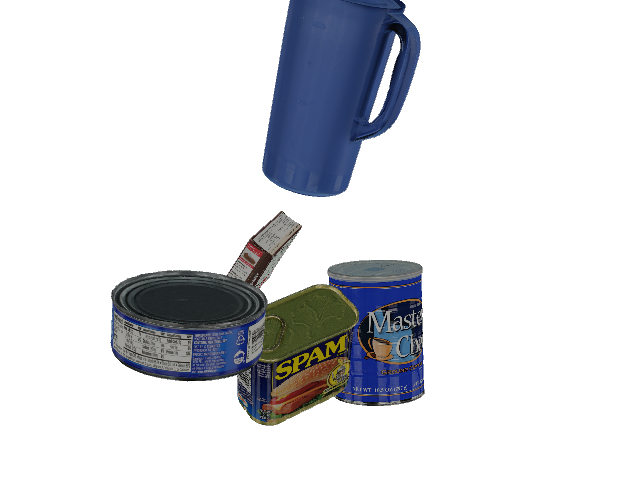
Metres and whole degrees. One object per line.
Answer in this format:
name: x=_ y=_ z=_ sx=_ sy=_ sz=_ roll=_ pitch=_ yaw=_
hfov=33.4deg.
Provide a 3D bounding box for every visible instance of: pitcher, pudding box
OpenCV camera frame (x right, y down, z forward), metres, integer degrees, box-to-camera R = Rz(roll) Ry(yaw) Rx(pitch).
pitcher: x=0.015 y=-0.175 z=1.244 sx=0.145 sy=0.243 sz=0.149 roll=9 pitch=23 yaw=-12
pudding box: x=-0.073 y=0.022 z=1.297 sx=0.039 sy=0.090 sz=0.113 roll=34 pitch=26 yaw=2

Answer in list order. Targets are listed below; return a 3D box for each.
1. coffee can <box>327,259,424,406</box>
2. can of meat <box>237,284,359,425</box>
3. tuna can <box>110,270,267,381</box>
coffee can: x=0.061 y=0.098 z=1.163 sx=0.103 sy=0.140 sz=0.103 roll=-2 pitch=8 yaw=0
can of meat: x=-0.021 y=0.096 z=0.884 sx=0.101 sy=0.084 sz=0.057 roll=-21 pitch=46 yaw=-27
tuna can: x=-0.073 y=0.046 z=0.592 sx=0.086 sy=0.034 sz=0.086 roll=5 pitch=17 yaw=-2
